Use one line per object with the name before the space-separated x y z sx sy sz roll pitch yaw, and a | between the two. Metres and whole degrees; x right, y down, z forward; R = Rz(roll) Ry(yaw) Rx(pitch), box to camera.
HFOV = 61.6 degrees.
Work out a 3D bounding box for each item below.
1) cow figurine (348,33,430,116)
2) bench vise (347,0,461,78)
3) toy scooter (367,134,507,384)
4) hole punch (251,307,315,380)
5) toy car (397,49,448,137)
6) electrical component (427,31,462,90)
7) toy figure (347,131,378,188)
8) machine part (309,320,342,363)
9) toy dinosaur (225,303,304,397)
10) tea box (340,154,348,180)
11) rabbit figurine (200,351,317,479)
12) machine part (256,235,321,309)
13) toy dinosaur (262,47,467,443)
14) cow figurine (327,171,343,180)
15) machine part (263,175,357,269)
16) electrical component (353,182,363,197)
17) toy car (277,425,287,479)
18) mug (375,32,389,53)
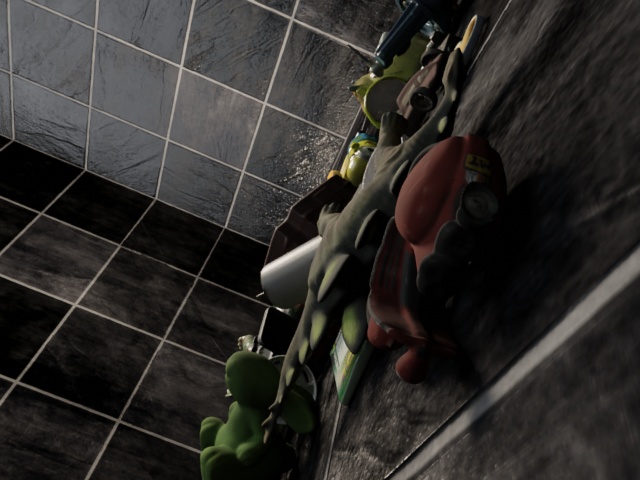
cow figurine | 0.141 -0.334 1.086 0.194 0.127 0.085 -62 4 35
bench vise | 0.168 -0.383 0.912 0.240 0.129 0.223 -49 0 9
toy scooter | 0.077 0.021 0.374 0.135 0.075 0.183 -76 6 -66
hole punch | -0.068 0.198 0.952 0.092 0.116 0.142 -58 9 23
toy car | 0.136 -0.191 0.784 0.202 0.053 0.089 102 -171 -67
electrical component | 0.180 -0.274 0.825 0.078 0.045 0.102 134 158 -82
toy figure | 0.094 -0.163 1.096 0.180 0.082 0.089 -91 7 -64
machine part | 0.006 0.116 0.888 0.179 0.056 0.179 -156 89 -87
toy dinosaur | -0.072 0.200 1.084 0.404 0.131 0.192 -61 18 18
tea box | 0.083 -0.150 1.221 0.098 0.068 0.170 117 173 -49
rabbit figurine | -0.084 0.236 0.721 0.121 0.159 0.170 -109 23 -81
machine part | -0.001 0.036 0.772 0.243 0.079 0.079 -28 26 30
toy dinosaur | 0.043 0.017 0.595 0.199 0.105 0.471 -78 13 -68
cow figurine | 0.041 -0.069 1.110 0.167 0.098 0.068 111 163 -50
machine part | -0.002 -0.003 0.976 0.201 0.087 0.201 -41 -17 -39
electrical component | 0.074 -0.037 0.828 0.115 0.058 0.134 -69 4 -45
toy car | -0.084 0.330 0.875 0.202 0.056 0.073 -72 6 -45
mug | 0.174 -0.401 1.147 0.110 0.107 0.080 -84 18 -68
